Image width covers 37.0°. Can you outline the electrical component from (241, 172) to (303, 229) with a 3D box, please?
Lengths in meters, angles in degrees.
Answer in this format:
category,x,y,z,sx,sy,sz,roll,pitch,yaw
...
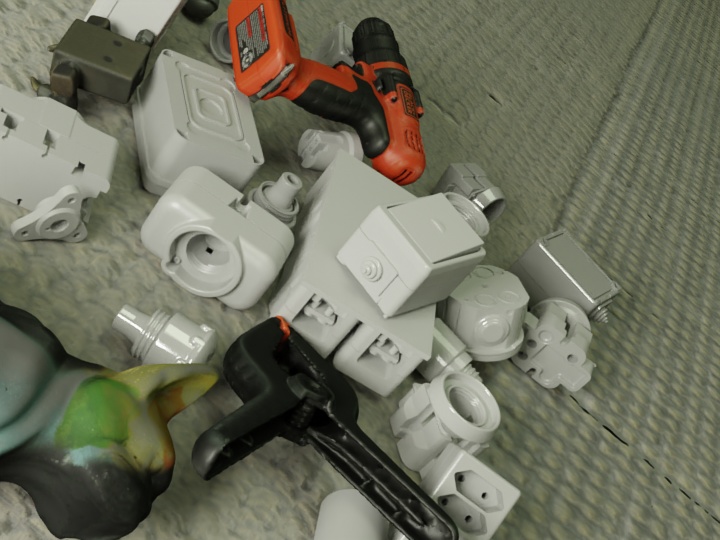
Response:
category,x,y,z,sx,sy,sz,roll,pitch,yaw
electrical component,-0.066,-0.046,0.811,0.043,0.062,0.043,27,34,-20

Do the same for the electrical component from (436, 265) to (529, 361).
category,x,y,z,sx,sy,sz,roll,pitch,yaw
electrical component,0.096,0.034,0.871,0.080,0.051,0.080,7,30,-4

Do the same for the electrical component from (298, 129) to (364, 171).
category,x,y,z,sx,sy,sz,roll,pitch,yaw
electrical component,-0.026,-0.104,0.946,0.046,0.040,0.040,4,47,-36

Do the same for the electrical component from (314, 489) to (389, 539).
category,x,y,z,sx,sy,sz,roll,pitch,yaw
electrical component,-0.008,0.172,0.623,0.043,0.043,0.081,32,33,-13

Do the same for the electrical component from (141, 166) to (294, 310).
category,x,y,z,sx,sy,sz,roll,pitch,yaw
electrical component,-0.101,-0.020,0.752,0.095,0.053,0.059,35,32,-7

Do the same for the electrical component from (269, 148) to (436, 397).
category,x,y,z,sx,sy,sz,roll,pitch,yaw
electrical component,0.000,0.000,0.825,0.105,0.060,0.186,32,33,-14

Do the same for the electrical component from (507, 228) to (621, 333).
category,x,y,z,sx,sy,sz,roll,pitch,yaw
electrical component,0.190,0.019,0.996,0.096,0.061,0.062,49,33,15

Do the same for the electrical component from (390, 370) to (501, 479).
category,x,y,z,sx,sy,sz,roll,pitch,yaw
electrical component,0.062,0.108,0.760,0.058,0.057,0.078,16,39,-33

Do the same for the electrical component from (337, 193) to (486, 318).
category,x,y,z,sx,sy,sz,roll,pitch,yaw
electrical component,0.036,-0.013,0.760,0.061,0.061,0.096,52,34,17

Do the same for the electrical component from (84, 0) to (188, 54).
category,x,y,z,sx,sy,sz,roll,pitch,yaw
electrical component,-0.172,-0.231,0.886,0.056,0.108,0.108,34,32,-14

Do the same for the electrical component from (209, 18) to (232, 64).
category,x,y,z,sx,sy,sz,roll,pitch,yaw
electrical component,-0.110,-0.211,0.991,0.040,0.040,0.046,46,27,10

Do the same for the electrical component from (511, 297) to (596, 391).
category,x,y,z,sx,sy,sz,roll,pitch,yaw
electrical component,0.168,0.060,0.928,0.078,0.058,0.057,38,35,-3

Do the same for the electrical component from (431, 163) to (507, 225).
category,x,y,z,sx,sy,sz,roll,pitch,yaw
electrical component,0.108,-0.072,1.039,0.066,0.048,0.055,-7,47,-49

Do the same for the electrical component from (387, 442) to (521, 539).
category,x,y,z,sx,sy,sz,roll,pitch,yaw
electrical component,0.052,0.156,0.685,0.047,0.083,0.076,37,-6,-5

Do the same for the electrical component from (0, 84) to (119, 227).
category,x,y,z,sx,sy,sz,roll,pitch,yaw
electrical component,-0.211,-0.076,0.710,0.089,0.050,0.055,25,35,-22

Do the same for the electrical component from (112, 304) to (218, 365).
category,x,y,z,sx,sy,sz,roll,pitch,yaw
electrical component,-0.122,0.044,0.662,0.062,0.048,0.048,32,32,0

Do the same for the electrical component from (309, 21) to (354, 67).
category,x,y,z,sx,sy,sz,roll,pitch,yaw
electrical component,-0.001,-0.183,1.054,0.096,0.061,0.061,32,33,-25

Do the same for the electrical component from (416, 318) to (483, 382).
category,x,y,z,sx,sy,sz,roll,pitch,yaw
electrical component,0.067,0.072,0.825,0.078,0.040,0.040,46,33,9

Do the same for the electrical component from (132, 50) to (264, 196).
category,x,y,z,sx,sy,sz,roll,pitch,yaw
electrical component,-0.127,-0.105,0.826,0.078,0.057,0.113,17,39,-33

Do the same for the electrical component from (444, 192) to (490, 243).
category,x,y,z,sx,sy,sz,roll,pitch,yaw
electrical component,0.076,-0.031,0.944,0.058,0.057,0.078,44,32,7
